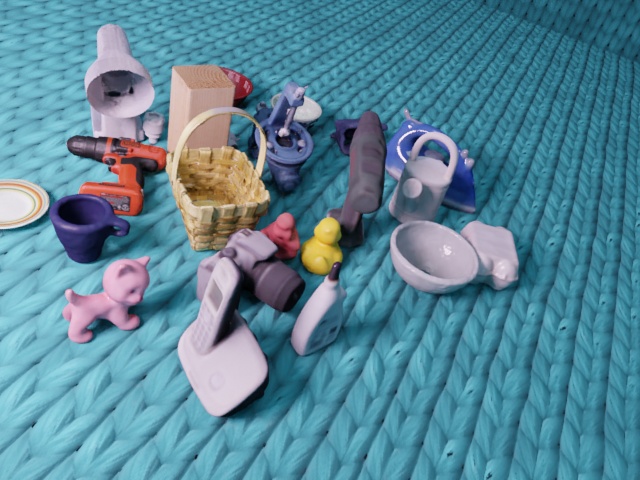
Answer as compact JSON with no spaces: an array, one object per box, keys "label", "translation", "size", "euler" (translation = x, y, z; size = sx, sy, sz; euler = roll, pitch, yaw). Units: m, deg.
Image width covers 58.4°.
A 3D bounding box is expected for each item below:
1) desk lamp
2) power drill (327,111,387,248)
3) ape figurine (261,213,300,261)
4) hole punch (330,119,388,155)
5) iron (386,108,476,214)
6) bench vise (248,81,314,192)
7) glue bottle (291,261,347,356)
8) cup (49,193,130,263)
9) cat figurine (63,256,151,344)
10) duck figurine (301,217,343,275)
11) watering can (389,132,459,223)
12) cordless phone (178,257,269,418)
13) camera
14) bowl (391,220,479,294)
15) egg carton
[{"label":"desk lamp","translation":[-0.398,-0.293,1.118],"size":[0.118,0.213,0.202],"euler":[-5,44,-24]},{"label":"power drill","translation":[0.071,-0.101,1.063],"size":[0.075,0.208,0.229],"euler":[10,40,-7]},{"label":"ape figurine","translation":[-0.067,-0.008,0.997],"size":[0.077,0.092,0.076],"euler":[28,41,14]},{"label":"hole punch","translation":[0.091,-0.258,1.347],"size":[0.109,0.091,0.101],"euler":[-2,43,-21]},{"label":"iron","translation":[0.260,-0.180,1.274],"size":[0.257,0.141,0.119],"euler":[35,43,21]},{"label":"bench vise","translation":[-0.091,-0.234,1.153],"size":[0.122,0.220,0.206],"euler":[-23,54,-38]},{"label":"glue bottle","translation":[0.007,0.096,0.838],"size":[0.078,0.173,0.037],"euler":[-19,51,-35]},{"label":"cup","translation":[-0.355,-0.009,0.894],"size":[0.118,0.095,0.091],"euler":[13,39,-5]},{"label":"cat figurine","translation":[-0.293,0.072,0.803],"size":[0.128,0.118,0.067],"euler":[-15,49,-33]},{"label":"duck figurine","translation":[0.009,0.004,1.015],"size":[0.077,0.086,0.104],"euler":[16,39,-1]},{"label":"watering can","translation":[0.213,-0.123,1.150],"size":[0.101,0.194,0.173],"euler":[15,39,-1]},{"label":"cordless phone","translation":[-0.119,0.126,0.748],"size":[0.094,0.185,0.147],"euler":[-16,49,-33]},{"label":"camera","translation":[-0.100,0.056,0.904],"size":[0.136,0.101,0.143],"euler":[32,42,18]},{"label":"bowl","translation":[0.199,0.043,1.044],"size":[0.167,0.075,0.167],"euler":[10,40,-8]},{"label":"egg carton","translation":[0.325,0.026,1.113],"size":[0.107,0.069,0.150],"euler":[14,39,-4]}]
